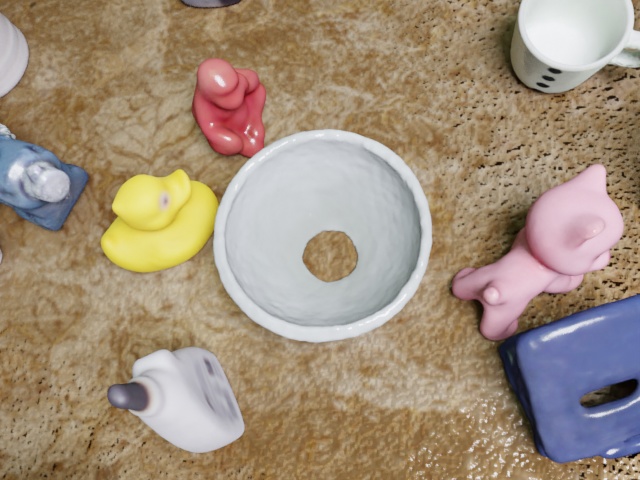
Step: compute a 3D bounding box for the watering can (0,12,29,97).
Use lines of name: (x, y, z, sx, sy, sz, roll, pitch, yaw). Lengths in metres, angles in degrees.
watering can: (-0.361, -0.204, 0.505, 0.101, 0.194, 0.173, -10, 72, 5)

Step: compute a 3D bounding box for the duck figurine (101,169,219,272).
duck figurine: (-0.142, -0.021, 0.479, 0.104, 0.086, 0.077, -32, 72, -3)

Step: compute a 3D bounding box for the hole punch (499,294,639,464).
hole punch: (0.193, 0.098, 0.396, 0.108, 0.091, 0.101, -19, 72, 2)

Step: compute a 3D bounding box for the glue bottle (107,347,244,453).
glue bottle: (-0.099, 0.107, 0.388, 0.037, 0.173, 0.078, -26, 72, 0)

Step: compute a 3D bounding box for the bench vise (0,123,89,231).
bench vise: (-0.299, -0.095, 0.451, 0.207, 0.220, 0.121, 3, 74, 9)

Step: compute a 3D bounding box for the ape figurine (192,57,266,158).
ape figurine: (-0.081, -0.121, 0.497, 0.076, 0.092, 0.078, 35, 81, 16)

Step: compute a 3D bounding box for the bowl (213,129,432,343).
bowl: (0.004, 0.002, 0.458, 0.167, 0.075, 0.167, -2, 73, 7)

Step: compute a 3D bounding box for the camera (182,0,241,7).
camera: (-0.078, -0.313, 0.550, 0.136, 0.101, 0.143, 6, 74, 10)

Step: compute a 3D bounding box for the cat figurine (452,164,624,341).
cat figurine: (0.161, 0.009, 0.413, 0.128, 0.118, 0.067, -37, 72, -4)

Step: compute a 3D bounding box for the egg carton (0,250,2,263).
egg carton: (-0.363, 0.019, 0.504, 0.150, 0.069, 0.107, 12, 75, 11)
